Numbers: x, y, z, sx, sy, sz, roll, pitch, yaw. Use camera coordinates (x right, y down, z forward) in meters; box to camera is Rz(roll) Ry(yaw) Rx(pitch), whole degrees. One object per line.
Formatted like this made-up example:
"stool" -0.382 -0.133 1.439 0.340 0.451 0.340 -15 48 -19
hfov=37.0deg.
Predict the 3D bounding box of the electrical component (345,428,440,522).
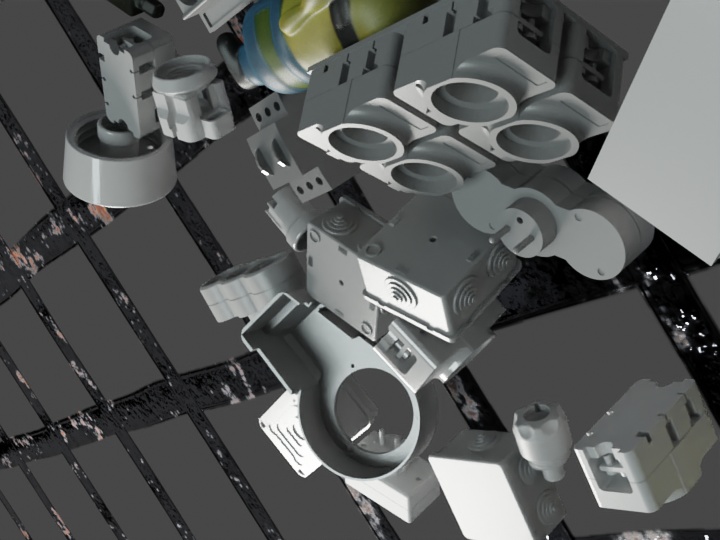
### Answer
"electrical component" 0.029 0.181 1.016 0.083 0.047 0.075 26 136 34

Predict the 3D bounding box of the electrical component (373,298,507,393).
"electrical component" 0.065 0.048 0.829 0.055 0.089 0.050 47 144 11

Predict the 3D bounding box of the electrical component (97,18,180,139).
"electrical component" -0.197 -0.175 0.977 0.050 0.056 0.089 32 139 29

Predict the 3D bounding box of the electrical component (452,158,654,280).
"electrical component" 0.116 -0.032 0.717 0.138 0.074 0.052 26 136 34

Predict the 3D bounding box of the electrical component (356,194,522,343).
"electrical component" 0.057 -0.007 0.787 0.100 0.100 0.048 26 149 34

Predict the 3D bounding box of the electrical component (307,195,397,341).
"electrical component" 0.000 0.000 0.899 0.100 0.048 0.099 34 141 29

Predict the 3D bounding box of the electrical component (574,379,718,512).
"electrical component" 0.198 0.122 0.735 0.050 0.089 0.055 -7 113 51

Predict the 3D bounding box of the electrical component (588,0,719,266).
"electrical component" 0.200 -0.091 0.583 0.089 0.062 0.150 39 142 21

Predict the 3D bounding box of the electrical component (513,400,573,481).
"electrical component" 0.147 0.138 0.848 0.043 0.043 0.062 8 126 46

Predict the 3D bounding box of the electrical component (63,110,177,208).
"electrical component" -0.229 -0.114 1.024 0.108 0.108 0.060 32 133 29

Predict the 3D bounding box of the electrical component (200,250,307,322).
"electrical component" -0.094 0.031 1.031 0.138 0.052 0.073 -14 108 53

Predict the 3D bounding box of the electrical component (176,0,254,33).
"electrical component" -0.092 -0.238 0.798 0.121 0.063 0.078 -18 104 54

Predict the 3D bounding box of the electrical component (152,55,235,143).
"electrical component" -0.148 -0.152 0.940 0.078 0.058 0.057 21 136 38

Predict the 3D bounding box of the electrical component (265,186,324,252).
"electrical component" -0.055 -0.045 0.936 0.046 0.040 0.040 48 145 20

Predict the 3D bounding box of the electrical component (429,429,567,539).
"electrical component" 0.118 0.184 0.914 0.100 0.048 0.099 -5 114 51

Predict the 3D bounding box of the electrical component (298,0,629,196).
"electrical component" 0.058 -0.106 0.678 0.105 0.060 0.186 25 156 -34

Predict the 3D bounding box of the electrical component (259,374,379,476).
"electrical component" -0.041 0.145 1.059 0.078 0.057 0.113 50 145 6
